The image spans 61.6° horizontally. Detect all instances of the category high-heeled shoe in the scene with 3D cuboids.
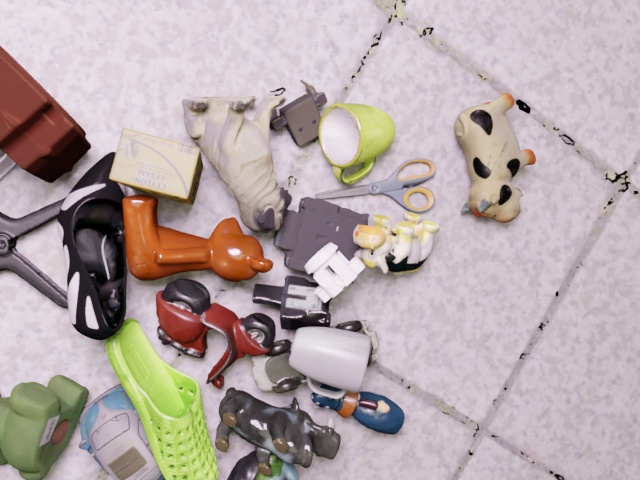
[{"bbox_3d":[-0.285,0.003,0.714,0.086,0.145,0.248,13,89,-46],"label":"high-heeled shoe"}]

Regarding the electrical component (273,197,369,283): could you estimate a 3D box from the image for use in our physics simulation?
[{"bbox_3d":[-0.002,-0.002,0.822,0.134,0.058,0.114,13,87,-11],"label":"electrical component"}]

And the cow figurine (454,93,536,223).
[{"bbox_3d":[0.271,-0.119,0.857,0.127,0.085,0.194,-24,98,-15],"label":"cow figurine"}]

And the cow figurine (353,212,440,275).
[{"bbox_3d":[0.105,0.013,0.807,0.167,0.068,0.098,-8,117,-44],"label":"cow figurine"}]

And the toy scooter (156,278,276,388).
[{"bbox_3d":[-0.165,0.145,0.786,0.184,0.075,0.135,25,108,-2],"label":"toy scooter"}]

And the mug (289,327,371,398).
[{"bbox_3d":[0.009,0.172,0.769,0.107,0.081,0.109,17,119,1],"label":"mug"}]

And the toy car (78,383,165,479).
[{"bbox_3d":[-0.270,0.292,0.757,0.109,0.103,0.161,-32,95,-7],"label":"toy car"}]

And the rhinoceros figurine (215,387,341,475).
[{"bbox_3d":[-0.064,0.283,0.799,0.190,0.112,0.073,20,114,2],"label":"rhinoceros figurine"}]

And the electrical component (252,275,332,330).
[{"bbox_3d":[-0.040,0.095,0.805,0.119,0.047,0.075,3,57,1],"label":"electrical component"}]

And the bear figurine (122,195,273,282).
[{"bbox_3d":[-0.169,-0.002,0.757,0.196,0.120,0.131,-4,95,-11],"label":"bear figurine"}]

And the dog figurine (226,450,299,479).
[{"bbox_3d":[-0.081,0.415,0.738,0.108,0.219,0.191,21,88,-14],"label":"dog figurine"}]

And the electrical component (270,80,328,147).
[{"bbox_3d":[-0.029,-0.192,0.820,0.102,0.045,0.078,-37,126,-5],"label":"electrical component"}]

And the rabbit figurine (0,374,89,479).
[{"bbox_3d":[-0.432,0.245,0.737,0.170,0.121,0.159,18,96,7],"label":"rabbit figurine"}]

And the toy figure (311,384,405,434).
[{"bbox_3d":[0.057,0.257,0.839,0.154,0.058,0.064,26,110,-13],"label":"toy figure"}]

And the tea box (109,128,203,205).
[{"bbox_3d":[-0.212,-0.093,0.722,0.098,0.170,0.068,14,89,-9],"label":"tea box"}]

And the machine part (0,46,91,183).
[{"bbox_3d":[-0.392,-0.174,0.670,0.087,0.201,0.201,-46,98,-9],"label":"machine part"}]

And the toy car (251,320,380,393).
[{"bbox_3d":[-0.005,0.178,0.828,0.202,0.056,0.073,-14,87,-11],"label":"toy car"}]

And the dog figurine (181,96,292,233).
[{"bbox_3d":[-0.127,-0.109,0.776,0.121,0.173,0.190,-16,114,-40],"label":"dog figurine"}]
